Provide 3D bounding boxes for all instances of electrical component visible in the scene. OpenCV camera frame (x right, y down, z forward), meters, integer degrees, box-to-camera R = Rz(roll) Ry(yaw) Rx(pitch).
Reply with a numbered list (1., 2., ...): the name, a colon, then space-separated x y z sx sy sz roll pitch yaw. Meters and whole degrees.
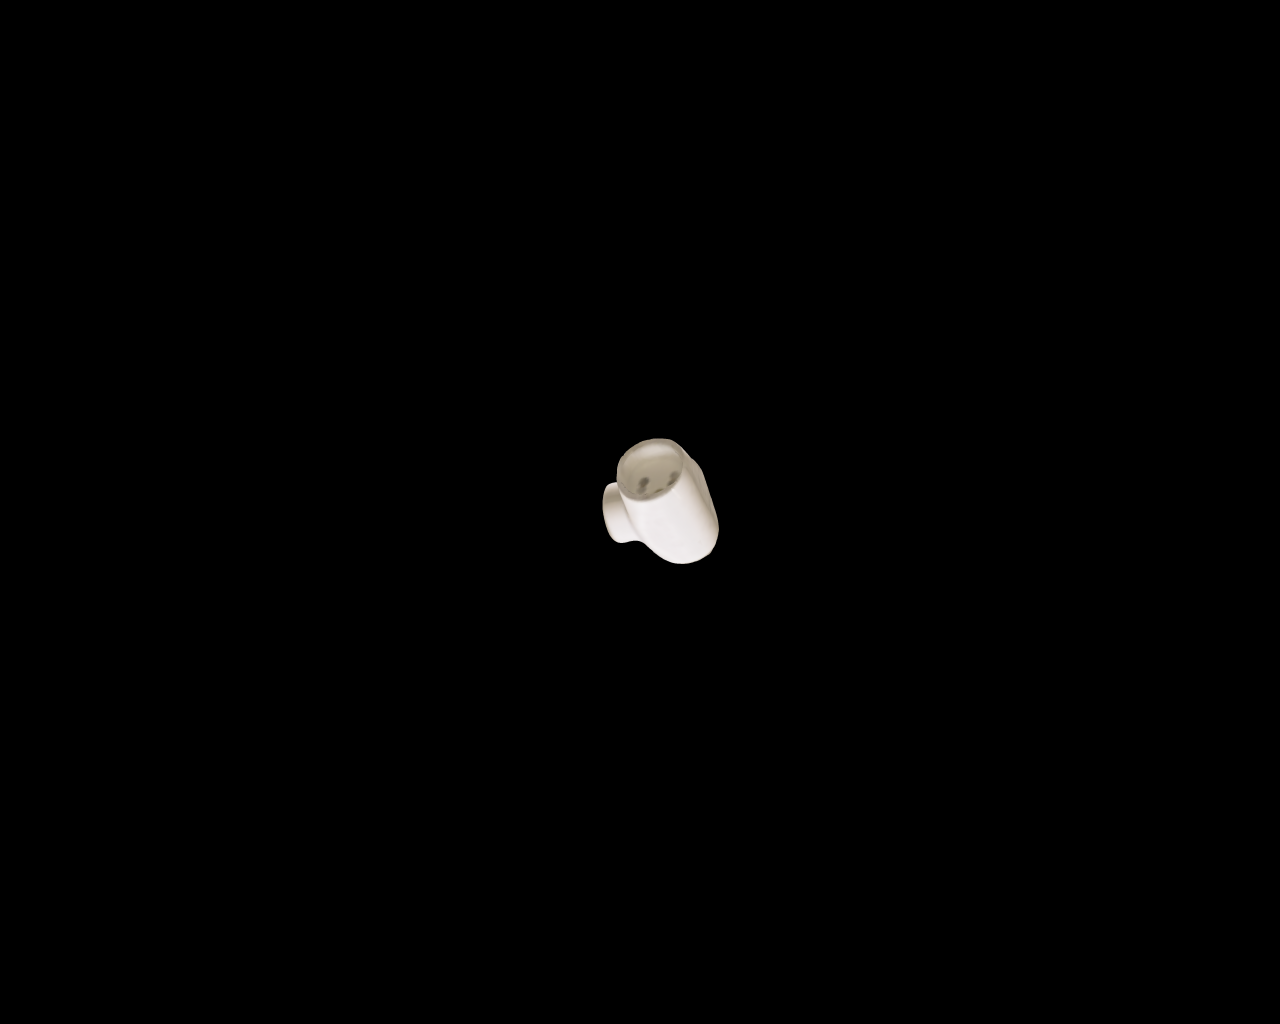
1. electrical component: 0.001 -0.003 0.650 0.079 0.044 0.077 -10 -34 15
